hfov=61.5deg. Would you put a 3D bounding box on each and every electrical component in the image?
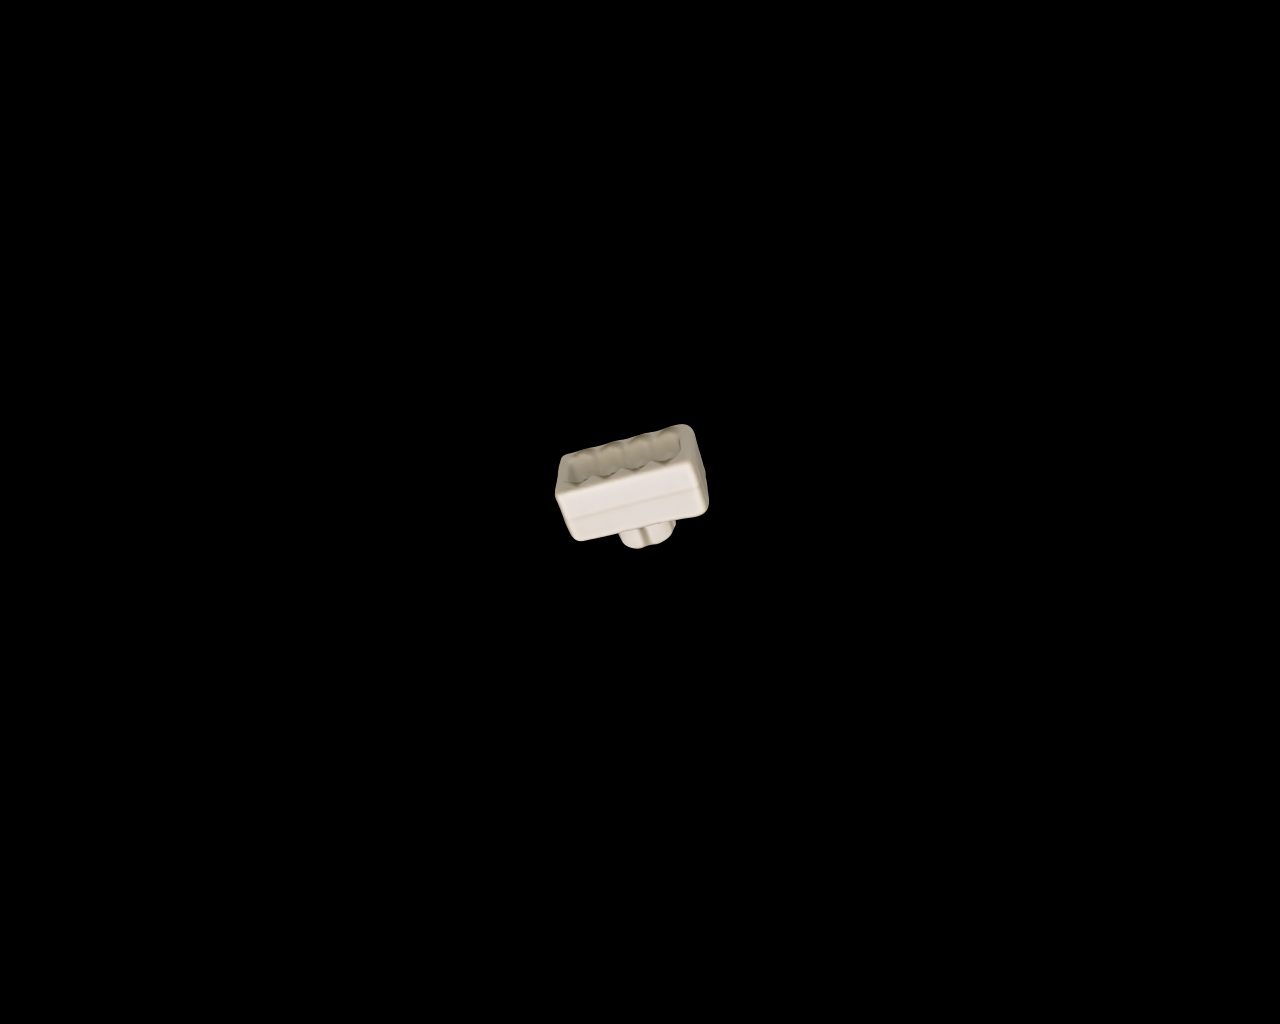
[{"bbox_3d":[0.001,-0.003,0.650,0.083,0.075,0.047,-14,32,9],"label":"electrical component"}]
